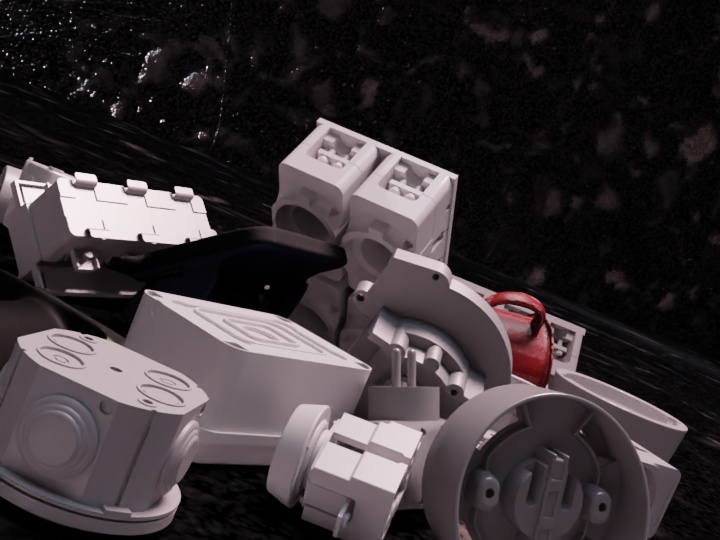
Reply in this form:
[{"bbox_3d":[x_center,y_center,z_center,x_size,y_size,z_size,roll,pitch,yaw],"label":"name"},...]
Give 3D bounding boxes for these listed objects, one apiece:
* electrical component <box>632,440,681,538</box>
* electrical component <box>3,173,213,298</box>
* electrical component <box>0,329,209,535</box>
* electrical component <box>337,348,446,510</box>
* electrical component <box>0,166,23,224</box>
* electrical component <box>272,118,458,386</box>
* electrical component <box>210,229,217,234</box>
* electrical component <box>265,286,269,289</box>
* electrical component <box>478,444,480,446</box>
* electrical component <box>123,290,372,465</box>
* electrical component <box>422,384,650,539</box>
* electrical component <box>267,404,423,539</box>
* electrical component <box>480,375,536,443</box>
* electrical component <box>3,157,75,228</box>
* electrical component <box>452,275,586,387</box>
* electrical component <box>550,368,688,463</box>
[{"bbox_3d":[0.153,0.133,0.685,0.089,0.050,0.056,20,7,-28],"label":"electrical component"},{"bbox_3d":[-0.161,-0.024,0.710,0.121,0.063,0.078,4,60,-50],"label":"electrical component"},{"bbox_3d":[-0.099,0.059,0.397,0.080,0.051,0.080,23,6,-2],"label":"electrical component"},{"bbox_3d":[0.022,0.080,0.548,0.043,0.079,0.077,-2,-6,27],"label":"electrical component"},{"bbox_3d":[-0.248,-0.051,0.844,0.077,0.044,0.079,20,6,-24],"label":"electrical component"},{"bbox_3d":[0.000,0.000,0.756,0.105,0.060,0.186,25,-39,20],"label":"electrical component"},{"bbox_3d":[-0.162,-0.020,0.860,0.089,0.050,0.055,21,6,-13],"label":"electrical component"},{"bbox_3d":[-0.089,0.005,0.861,0.048,0.062,0.048,23,6,-2],"label":"electrical component"},{"bbox_3d":[0.069,0.115,0.588,0.046,0.040,0.040,20,4,28],"label":"electrical component"},{"bbox_3d":[-0.060,0.057,0.540,0.078,0.057,0.113,27,7,37],"label":"electrical component"},{"bbox_3d":[0.079,0.102,0.484,0.099,0.099,0.064,21,0,-21],"label":"electrical component"},{"bbox_3d":[-0.008,0.089,0.478,0.055,0.048,0.066,20,33,10],"label":"electrical component"},{"bbox_3d":[0.094,0.101,0.721,0.058,0.057,0.078,24,6,14],"label":"electrical component"},{"bbox_3d":[-0.202,-0.034,0.783,0.096,0.061,0.062,21,0,-35],"label":"electrical component"},{"bbox_3d":[0.119,0.065,1.003,0.150,0.061,0.089,22,-18,-18],"label":"electrical component"},{"bbox_3d":[0.190,0.126,0.834,0.108,0.060,0.108,23,6,-2],"label":"electrical component"}]
